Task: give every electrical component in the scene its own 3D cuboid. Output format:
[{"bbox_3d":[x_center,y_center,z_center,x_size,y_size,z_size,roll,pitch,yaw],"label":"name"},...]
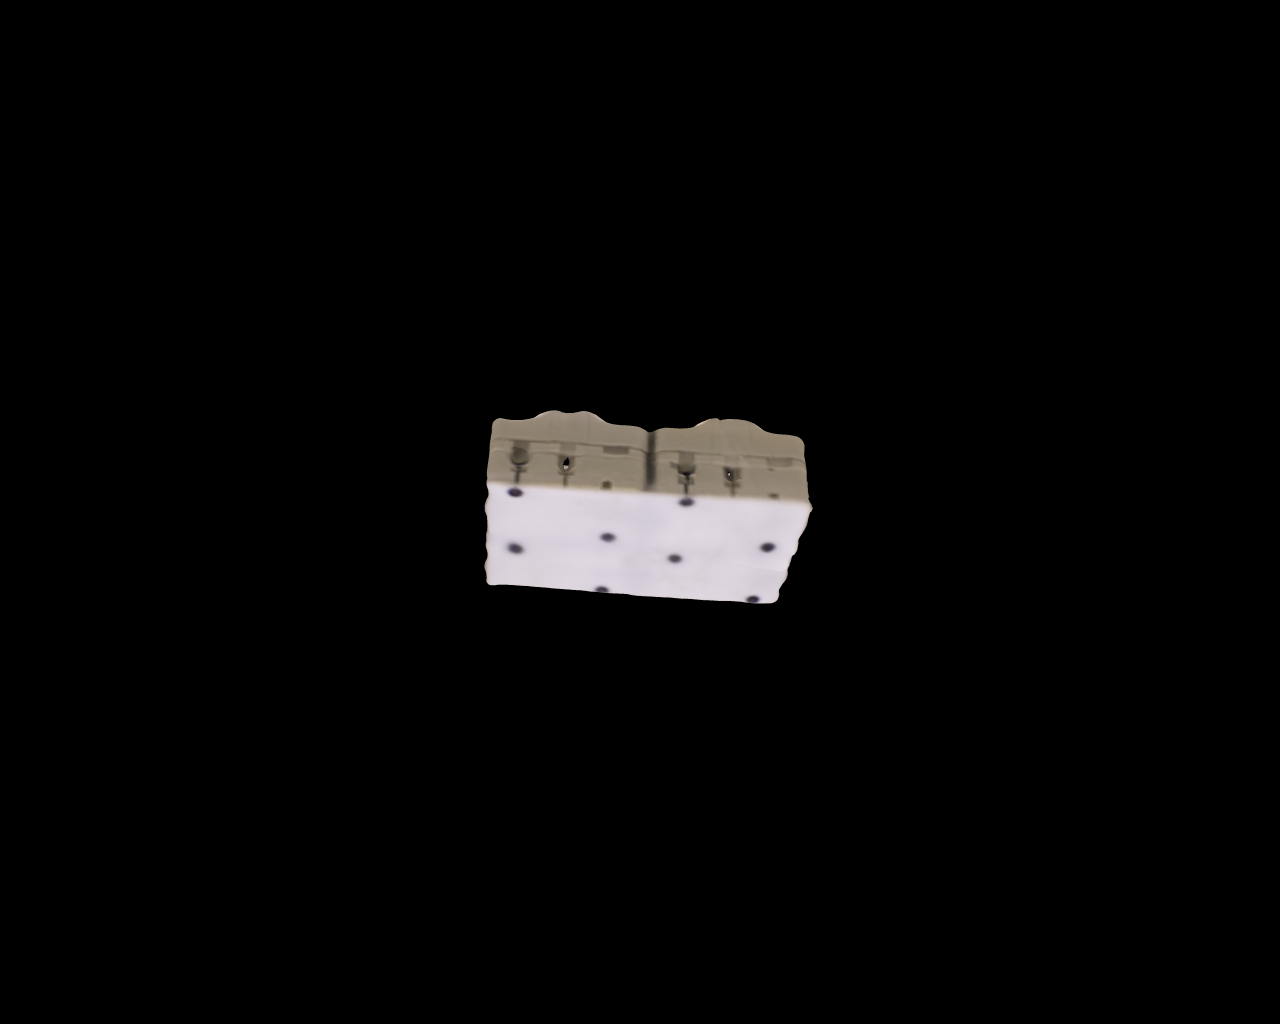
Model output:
[{"bbox_3d":[0.001,-0.003,0.650,0.186,0.060,0.105,4,-39,-4],"label":"electrical component"}]
